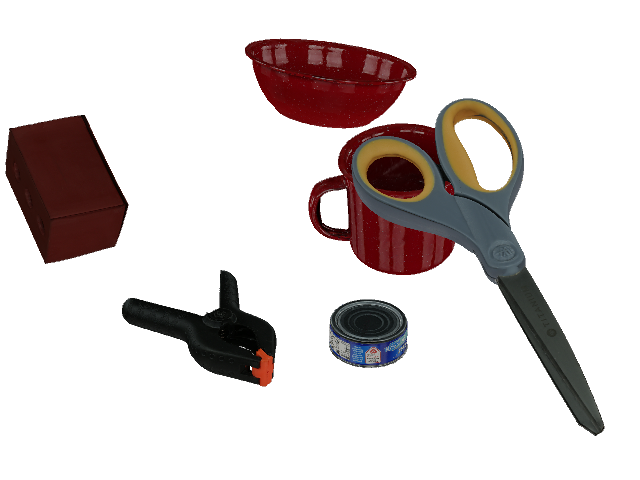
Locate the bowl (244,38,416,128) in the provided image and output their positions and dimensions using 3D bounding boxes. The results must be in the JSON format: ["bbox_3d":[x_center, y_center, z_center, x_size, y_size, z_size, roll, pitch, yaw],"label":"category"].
[{"bbox_3d":[0.006,-0.145,1.000,0.162,0.055,0.162,7,22,-3],"label":"bowl"}]

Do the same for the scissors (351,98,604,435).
[{"bbox_3d":[0.065,0.006,0.501,0.096,0.201,0.016,-6,-41,4],"label":"scissors"}]

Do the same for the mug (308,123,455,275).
[{"bbox_3d":[0.049,-0.027,0.795,0.117,0.081,0.093,-9,39,-6],"label":"mug"}]

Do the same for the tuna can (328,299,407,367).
[{"bbox_3d":[0.052,0.099,1.155,0.086,0.034,0.086,0,30,0],"label":"tuna can"}]

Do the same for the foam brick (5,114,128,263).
[{"bbox_3d":[-0.167,-0.034,0.698,0.051,0.078,0.053,-16,-27,-29],"label":"foam brick"}]

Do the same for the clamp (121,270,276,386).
[{"bbox_3d":[-0.089,0.077,0.985,0.120,0.039,0.172,-29,43,-36],"label":"clamp"}]
